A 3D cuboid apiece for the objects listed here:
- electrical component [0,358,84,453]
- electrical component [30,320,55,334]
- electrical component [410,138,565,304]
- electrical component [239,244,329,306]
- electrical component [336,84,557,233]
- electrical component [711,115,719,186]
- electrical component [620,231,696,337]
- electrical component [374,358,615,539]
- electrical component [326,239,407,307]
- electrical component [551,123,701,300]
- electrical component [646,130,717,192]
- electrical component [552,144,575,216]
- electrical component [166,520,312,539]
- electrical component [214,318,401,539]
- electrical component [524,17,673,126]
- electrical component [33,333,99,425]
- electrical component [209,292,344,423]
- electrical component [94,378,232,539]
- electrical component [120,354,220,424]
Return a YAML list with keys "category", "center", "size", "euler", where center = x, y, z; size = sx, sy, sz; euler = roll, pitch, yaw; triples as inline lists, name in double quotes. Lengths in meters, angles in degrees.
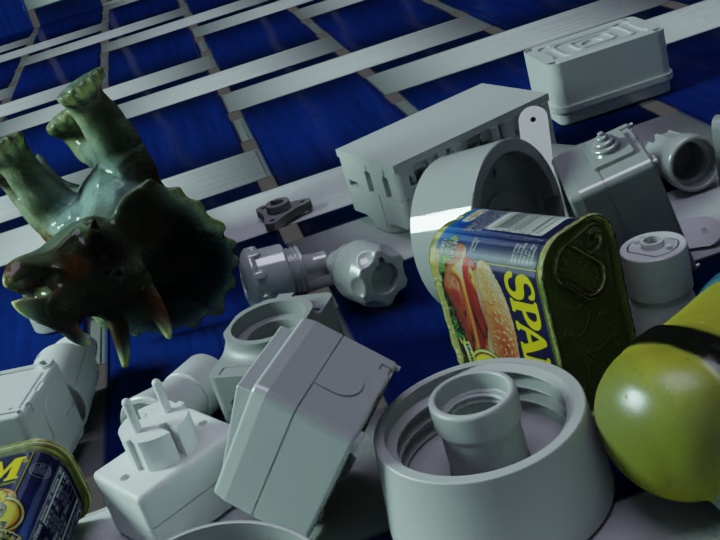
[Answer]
- category: "electrical component"
  center: [-0.221, 0.100, 0.635]
  size: [0.096, 0.061, 0.061]
  euler: [-12, 24, 10]
- category: "electrical component"
  center: [-0.244, 0.021, 0.843]
  size: [0.040, 0.046, 0.040]
  euler: [-14, 24, 6]
- category: "electrical component"
  center: [0.075, -0.024, 0.664]
  size: [0.060, 0.108, 0.108]
  euler: [-4, 26, 40]
- category: "electrical component"
  center: [-0.053, 0.002, 0.764]
  size: [0.062, 0.048, 0.048]
  euler: [-14, 23, -11]
- category: "electrical component"
  center: [0.072, -0.090, 0.858]
  size: [0.150, 0.061, 0.089]
  euler: [-27, 26, -22]
- category: "electrical component"
  center: [0.249, -0.057, 0.638]
  size: [0.056, 0.089, 0.050]
  euler: [1, 30, 35]
- category: "electrical component"
  center: [0.161, 0.013, 0.573]
  size: [0.044, 0.065, 0.044]
  euler: [-14, 24, 6]
- category: "electrical component"
  center: [0.058, 0.081, 0.495]
  size: [0.108, 0.060, 0.108]
  euler: [-14, 24, 6]
- category: "electrical component"
  center: [0.000, 0.000, 0.733]
  size: [0.043, 0.043, 0.062]
  euler: [-29, 25, -25]
- category: "electrical component"
  center: [0.152, -0.038, 0.642]
  size: [0.061, 0.096, 0.061]
  euler: [-25, 26, 12]
- category: "electrical component"
  center: [0.228, -0.079, 0.763]
  size: [0.040, 0.040, 0.046]
  euler: [-19, 18, -5]
- category: "electrical component"
  center: [0.168, -0.064, 0.761]
  size: [0.079, 0.044, 0.077]
  euler: [-20, 25, -7]
- category: "electrical component"
  center: [-0.047, 0.150, 0.411]
  size: [0.099, 0.064, 0.099]
  euler: [-14, 24, 6]
- category: "electrical component"
  center: [-0.031, 0.080, 0.520]
  size: [0.061, 0.096, 0.061]
  euler: [27, 38, 6]
- category: "electrical component"
  center: [0.213, -0.179, 0.966]
  size: [0.113, 0.057, 0.078]
  euler: [-19, 24, -4]
- category: "electrical component"
  center: [-0.194, 0.071, 0.704]
  size: [0.043, 0.043, 0.081]
  euler: [-16, 23, 2]
- category: "electrical component"
  center: [-0.046, 0.053, 0.631]
  size: [0.050, 0.055, 0.089]
  euler: [-7, 26, 21]
- category: "electrical component"
  center: [-0.100, 0.093, 0.554]
  size: [0.066, 0.076, 0.047]
  euler: [-34, 29, -33]
- category: "electrical component"
  center: [-0.105, 0.078, 0.636]
  size: [0.044, 0.044, 0.065]
  euler: [-3, 23, 28]
